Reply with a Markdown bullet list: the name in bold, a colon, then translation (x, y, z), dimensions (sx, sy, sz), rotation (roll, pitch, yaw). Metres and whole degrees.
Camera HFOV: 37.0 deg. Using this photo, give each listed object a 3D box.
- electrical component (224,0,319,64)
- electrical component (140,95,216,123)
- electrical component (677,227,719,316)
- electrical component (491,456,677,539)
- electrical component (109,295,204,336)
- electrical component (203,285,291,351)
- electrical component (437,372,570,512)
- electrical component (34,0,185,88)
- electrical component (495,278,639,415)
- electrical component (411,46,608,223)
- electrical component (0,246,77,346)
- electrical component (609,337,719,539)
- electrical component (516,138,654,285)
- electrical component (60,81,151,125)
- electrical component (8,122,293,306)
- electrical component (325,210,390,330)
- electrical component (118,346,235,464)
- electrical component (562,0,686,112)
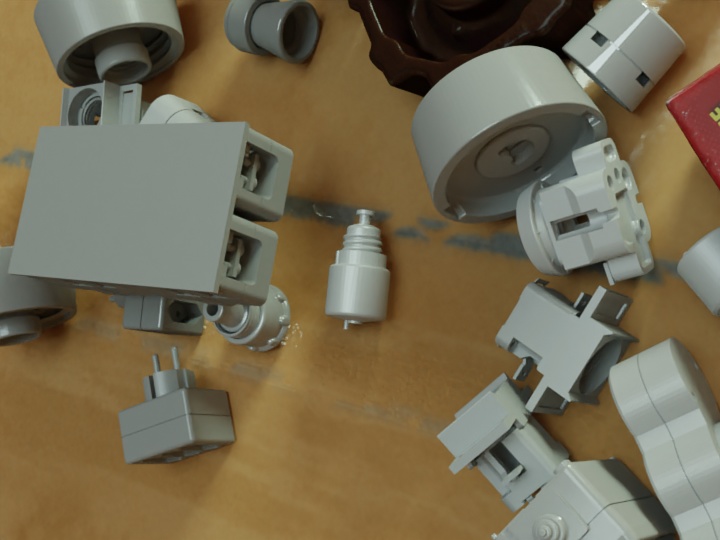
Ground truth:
- **electrical component**: translation (-0.064, -0.175, 0.772), dimensions (0.055, 0.045, 0.045), rotation (20, 93, 34)
- **electrical component**: translation (-0.139, -0.072, 0.797), dimensions (0.059, 0.054, 0.095), rotation (42, 105, 31)
- **electrical component**: translation (0.204, 0.011, 0.571), dimensions (0.040, 0.040, 0.078), rotation (-44, 62, 19)
- **electrical component**: translation (0.121, 0.142, 0.569), dimensions (0.061, 0.096, 0.061), rotation (-51, 61, 16)
- **electrical component**: translation (-0.157, 0.013, 0.799), dimensions (0.077, 0.047, 0.065), rotation (1, 82, 33)
- **electrical component**: translation (-0.081, 0.030, 0.738), dimensions (0.048, 0.062, 0.048), rotation (-6, 78, 32)
- **electrical component**: translation (0.085, 0.100, 0.617), dimensions (0.042, 0.081, 0.063), rotation (-43, 84, 20)
- **electrical component**: translation (-0.186, -0.176, 0.816), dimensions (0.108, 0.108, 0.060), rotation (-26, 75, 27)
- **electrical component**: translation (0.117, 0.041, 0.621), dimensions (0.064, 0.042, 0.081), rotation (37, 102, 33)
- **electrical component**: translation (0.082, -0.083, 0.629), dimensions (0.108, 0.108, 0.060), rotation (-35, 59, 23)
- **electrical component**: translation (-0.274, 0.026, 0.839), dimensions (0.108, 0.108, 0.060), rotation (-20, 78, 29)
- **electrical component**: translation (0.192, 0.097, 0.558), dimensions (0.074, 0.052, 0.138), rotation (-31, 67, 25)
- **electrical component**: translation (0.127, -0.029, 0.616), dimensions (0.057, 0.058, 0.078), rotation (-17, 94, 32)
- **electrical component**: translation (-0.193, -0.116, 0.833), dimensions (0.081, 0.064, 0.042), rotation (-2, 82, 33)
- **electrical component**: translation (-0.139, -0.037, 0.716), dimensions (0.186, 0.060, 0.105), rotation (4, 80, 34)
- **electrical component**: translation (0.000, 0.000, 0.704), dimensions (0.040, 0.040, 0.078), rotation (2, 83, 33)
- **electrical component**: translation (-0.134, 0.094, 0.771), dimensions (0.066, 0.047, 0.076), rotation (-22, 71, 28)
- **electrical component**: translation (0.153, -0.127, 0.620), dimensions (0.047, 0.055, 0.055), rotation (-47, 61, 13)
